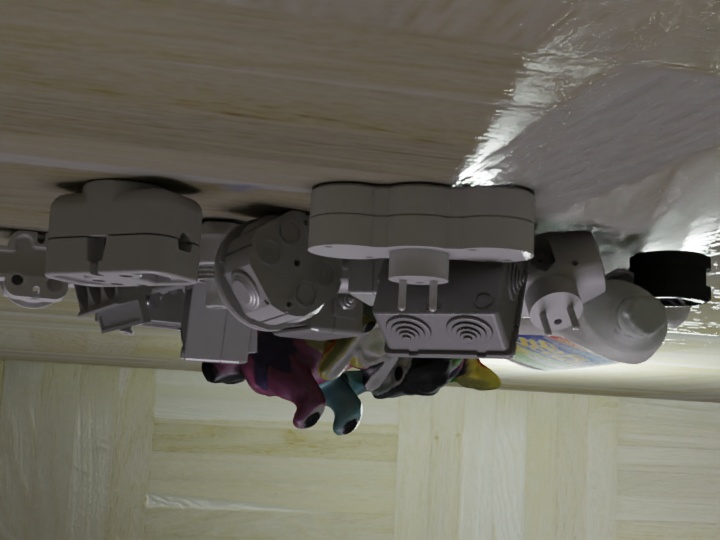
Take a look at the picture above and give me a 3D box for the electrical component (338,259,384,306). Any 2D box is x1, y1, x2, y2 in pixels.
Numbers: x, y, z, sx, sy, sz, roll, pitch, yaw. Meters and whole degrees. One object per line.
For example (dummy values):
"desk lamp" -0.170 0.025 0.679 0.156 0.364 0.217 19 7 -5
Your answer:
"electrical component" 0.000 0.000 0.826 0.077 0.047 0.066 0 170 14

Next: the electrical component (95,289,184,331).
"electrical component" -0.181 0.023 0.999 0.113 0.057 0.078 9 170 -33

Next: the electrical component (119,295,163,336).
"electrical component" -0.188 0.017 0.919 0.040 0.078 0.040 12 161 4

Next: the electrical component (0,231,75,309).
"electrical component" -0.267 0.001 0.885 0.078 0.058 0.057 6 168 -20

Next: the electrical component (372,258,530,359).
"electrical component" 0.060 0.009 0.711 0.100 0.099 0.048 -1 141 21

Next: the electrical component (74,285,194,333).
"electrical component" -0.177 0.003 0.823 0.063 0.078 0.121 -14 180 -28

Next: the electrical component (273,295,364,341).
"electrical component" -0.038 0.029 0.977 0.061 0.061 0.096 8 170 -30

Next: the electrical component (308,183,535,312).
"electrical component" 0.036 -0.011 0.657 0.138 0.073 0.052 1 171 8

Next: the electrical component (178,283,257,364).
"electrical component" -0.112 0.022 0.875 0.061 0.096 0.061 5 -160 -14

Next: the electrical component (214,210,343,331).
"electrical component" -0.056 0.000 0.746 0.080 0.080 0.051 8 164 -33

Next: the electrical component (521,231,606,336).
"electrical component" 0.131 0.015 0.744 0.077 0.079 0.043 -14 132 5

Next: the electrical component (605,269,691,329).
"electrical component" 0.234 0.027 0.942 0.077 0.043 0.079 10 169 -40

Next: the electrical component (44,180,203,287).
"electrical component" -0.151 -0.023 0.689 0.095 0.059 0.054 -2 170 26

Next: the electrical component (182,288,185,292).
"electrical component" -0.127 0.006 0.937 0.046 0.040 0.040 -12 164 37

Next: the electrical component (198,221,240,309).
"electrical component" -0.103 -0.003 0.790 0.043 0.062 0.043 3 172 0
